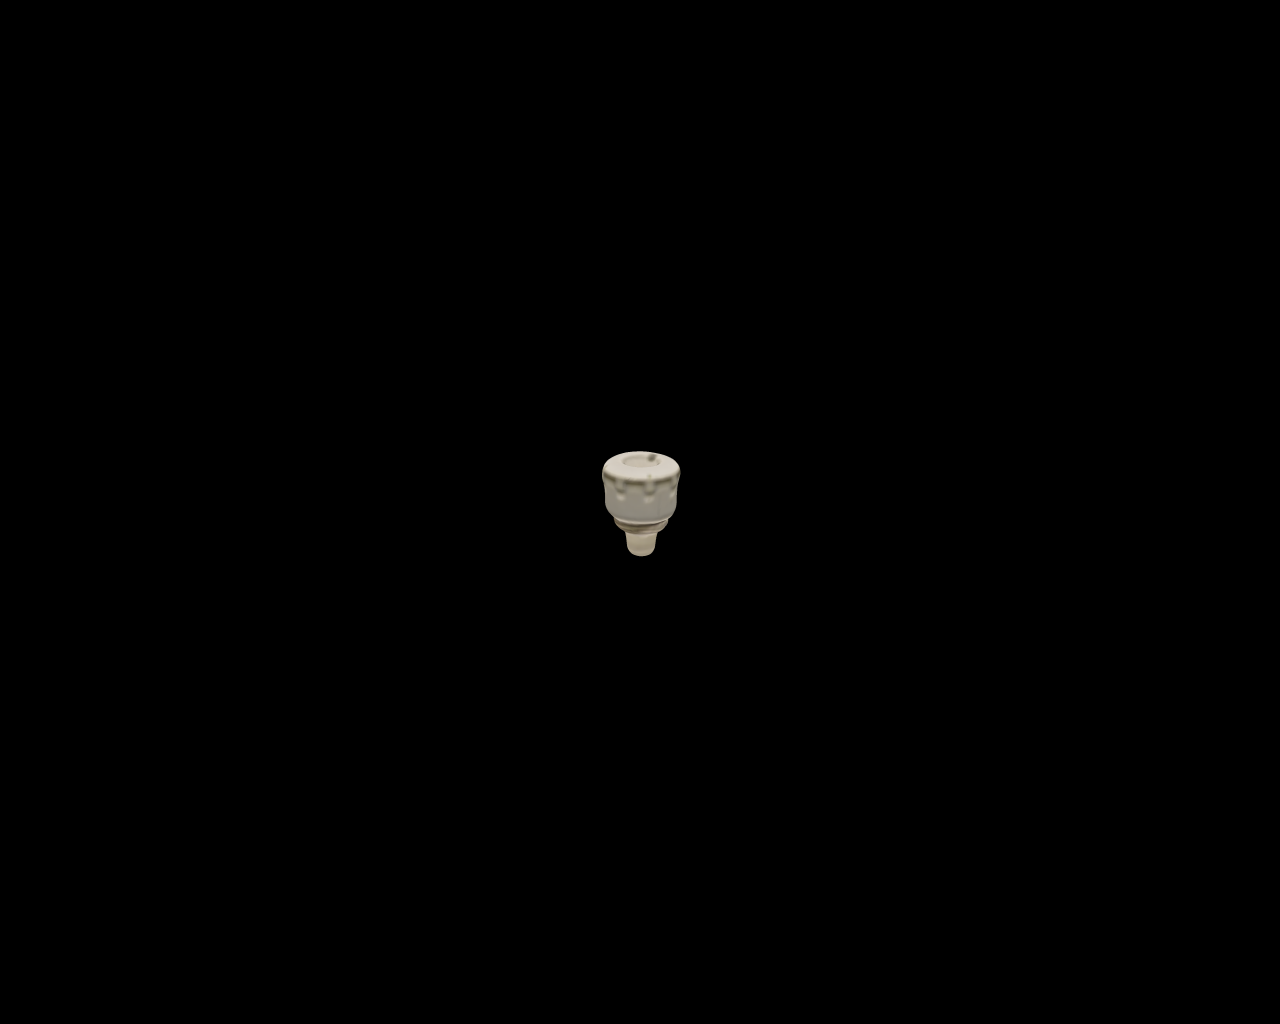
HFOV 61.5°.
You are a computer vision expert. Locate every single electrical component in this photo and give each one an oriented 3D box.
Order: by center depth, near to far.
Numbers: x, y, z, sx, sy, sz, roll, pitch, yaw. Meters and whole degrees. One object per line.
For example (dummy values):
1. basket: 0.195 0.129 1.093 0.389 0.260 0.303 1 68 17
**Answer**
1. electrical component: 0.001 -0.003 0.650 0.048 0.062 0.048 0 21 0
